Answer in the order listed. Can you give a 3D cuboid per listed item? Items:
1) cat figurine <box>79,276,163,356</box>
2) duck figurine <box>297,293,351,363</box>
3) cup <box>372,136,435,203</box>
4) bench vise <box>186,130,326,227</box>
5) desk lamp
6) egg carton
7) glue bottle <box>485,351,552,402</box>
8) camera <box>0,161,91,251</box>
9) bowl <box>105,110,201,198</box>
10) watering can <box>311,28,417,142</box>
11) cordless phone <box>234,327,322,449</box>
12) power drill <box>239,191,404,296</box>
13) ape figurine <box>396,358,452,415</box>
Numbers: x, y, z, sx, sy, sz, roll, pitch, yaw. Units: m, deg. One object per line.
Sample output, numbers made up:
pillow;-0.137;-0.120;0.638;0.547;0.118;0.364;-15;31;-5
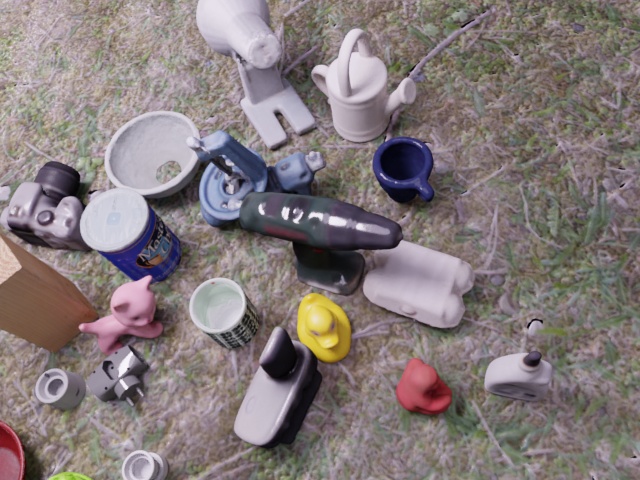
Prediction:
cat figurine;-0.290;0.109;0.846;0.128;0.118;0.067;-26;64;-4
duck figurine;0.002;0.118;0.817;0.077;0.086;0.104;-24;64;-3
cup;0.137;-0.091;0.889;0.092;0.095;0.117;-33;65;-7
bench vise;-0.105;-0.114;0.865;0.207;0.220;0.121;-32;65;-7
desk lamp;-0.103;-0.299;0.954;0.118;0.214;0.203;-30;65;-6
egg carton;0.142;0.063;0.831;0.150;0.069;0.107;18;69;16
glue bottle;0.252;0.164;0.711;0.078;0.173;0.037;11;67;13
camera;-0.445;-0.064;0.958;0.143;0.101;0.137;8;67;12
bowl;-0.273;-0.134;0.980;0.167;0.075;0.167;-3;65;7
watering can;0.068;-0.252;0.918;0.172;0.194;0.101;0;65;9
cordless phone;-0.067;0.188;0.740;0.094;0.185;0.148;17;69;16
power drill;0.007;0.003;0.801;0.229;0.209;0.076;15;68;15
ape figurine;0.137;0.192;0.760;0.076;0.092;0.077;-16;64;1
